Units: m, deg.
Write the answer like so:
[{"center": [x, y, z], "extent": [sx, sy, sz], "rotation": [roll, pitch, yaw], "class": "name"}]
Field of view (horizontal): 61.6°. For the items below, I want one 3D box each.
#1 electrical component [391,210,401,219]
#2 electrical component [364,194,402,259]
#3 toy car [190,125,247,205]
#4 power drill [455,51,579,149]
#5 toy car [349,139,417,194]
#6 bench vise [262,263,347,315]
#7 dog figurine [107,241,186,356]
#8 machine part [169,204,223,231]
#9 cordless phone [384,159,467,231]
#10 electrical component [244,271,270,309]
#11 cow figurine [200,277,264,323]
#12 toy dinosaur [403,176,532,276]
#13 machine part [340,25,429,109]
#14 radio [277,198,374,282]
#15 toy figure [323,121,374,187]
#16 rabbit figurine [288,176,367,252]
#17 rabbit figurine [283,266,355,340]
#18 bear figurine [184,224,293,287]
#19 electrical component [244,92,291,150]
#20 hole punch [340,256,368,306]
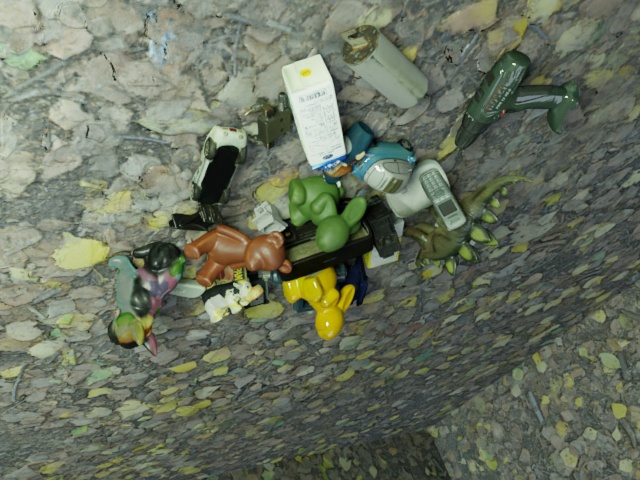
[{"center": [0.222, -0.095, 1.337], "extent": [0.094, 0.021, 0.063], "rotation": [-42, 138, 11], "class": "electrical component"}, {"center": [0.144, -0.024, 1.279], "extent": [0.058, 0.115, 0.134], "rotation": [-20, 120, 0], "class": "electrical component"}, {"center": [-0.193, -0.133, 1.015], "extent": [0.073, 0.056, 0.201], "rotation": [4, 142, -26], "class": "toy car"}, {"center": [0.413, -0.276, 1.127], "extent": [0.207, 0.086, 0.231], "rotation": [9, 136, -4], "class": "power drill"}, {"center": [0.143, -0.151, 1.148], "extent": [0.161, 0.103, 0.109], "rotation": [2, 139, -35], "class": "toy car"}, {"center": [-0.045, 0.125, 1.420], "extent": [0.224, 0.129, 0.240], "rotation": [-11, 141, -14], "class": "bench vise"}, {"center": [-0.363, 0.130, 1.145], "extent": [0.192, 0.219, 0.108], "rotation": [-20, 150, -2], "class": "dog figurine"}, {"center": [-0.250, -0.041, 1.094], "extent": [0.084, 0.039, 0.139], "rotation": [15, 160, -37], "class": "machine part"}, {"center": [0.241, -0.080, 1.231], "extent": [0.147, 0.184, 0.088], "rotation": [-27, 151, 7], "class": "cordless phone"}, {"center": [-0.171, 0.128, 1.412], "extent": [0.075, 0.048, 0.119], "rotation": [-12, 147, -17], "class": "electrical component"}, {"center": [-0.222, 0.134, 1.349], "extent": [0.167, 0.098, 0.068], "rotation": [-30, -179, 23], "class": "cow figurine"}, {"center": [0.343, -0.038, 1.328], "extent": [0.105, 0.199, 0.471], "rotation": [-29, 158, -30], "class": "toy dinosaur"}, {"center": [0.117, -0.299, 0.942], "extent": [0.079, 0.079, 0.243], "rotation": [-40, 143, 25], "class": "machine part"}, {"center": [-0.003, -0.004, 1.244], "extent": [0.230, 0.131, 0.073], "rotation": [-19, 146, -5], "class": "radio"}, {"center": [0.048, -0.172, 1.093], "extent": [0.058, 0.064, 0.154], "rotation": [20, 129, -28], "class": "toy figure"}, {"center": [0.019, -0.045, 1.161], "extent": [0.159, 0.170, 0.121], "rotation": [-9, 145, -18], "class": "rabbit figurine"}, {"center": [0.007, 0.150, 1.289], "extent": [0.122, 0.173, 0.162], "rotation": [-17, -176, 37], "class": "rabbit figurine"}, {"center": [-0.168, 0.038, 1.147], "extent": [0.132, 0.196, 0.120], "rotation": [-49, 141, -40], "class": "bear figurine"}, {"center": [-0.094, -0.215, 0.972], "extent": [0.078, 0.045, 0.102], "rotation": [-43, 156, -22], "class": "electrical component"}, {"center": [0.077, 0.111, 1.479], "extent": [0.092, 0.116, 0.142], "rotation": [-3, 143, -15], "class": "hole punch"}]
